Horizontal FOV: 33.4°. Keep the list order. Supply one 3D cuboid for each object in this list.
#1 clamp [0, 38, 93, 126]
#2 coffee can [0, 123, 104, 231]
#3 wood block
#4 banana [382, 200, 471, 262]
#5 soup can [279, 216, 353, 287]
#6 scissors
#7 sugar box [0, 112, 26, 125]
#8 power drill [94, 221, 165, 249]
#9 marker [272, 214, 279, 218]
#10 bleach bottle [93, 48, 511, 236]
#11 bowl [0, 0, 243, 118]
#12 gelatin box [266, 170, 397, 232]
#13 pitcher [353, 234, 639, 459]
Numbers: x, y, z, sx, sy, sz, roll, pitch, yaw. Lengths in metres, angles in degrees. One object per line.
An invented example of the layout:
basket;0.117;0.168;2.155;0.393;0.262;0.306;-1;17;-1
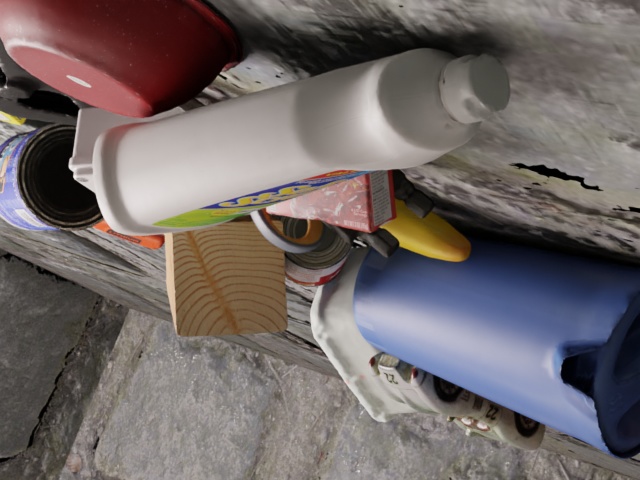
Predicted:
clamp;-0.231;-0.120;0.760;0.165;0.036;0.209;-7;164;24
coffee can;-0.261;-0.060;1.041;0.102;0.103;0.141;26;169;-26
wood block;-0.088;0.019;0.932;0.090;0.091;0.206;-3;-173;-9
banana;0.015;-0.028;0.790;0.197;0.037;0.069;19;-158;-10
soup can;-0.006;0.001;0.943;0.068;0.068;0.102;21;169;1
scissors;-0.065;-0.057;0.717;0.201;0.096;0.016;21;152;-15
sugar box;-0.302;-0.151;0.816;0.093;0.048;0.176;17;165;23
power drill;-0.177;-0.025;1.193;0.184;0.057;0.188;25;168;-21
marker;-0.034;-0.023;1.006;0.020;0.020;0.121;18;169;16
bleach bottle;-0.013;-0.054;0.567;0.102;0.068;0.251;-7;177;-43
bowl;-0.129;-0.116;0.621;0.162;0.055;0.162;21;170;4
gelatin box;0.001;-0.048;0.655;0.089;0.073;0.030;12;-151;38
pitcher;0.152;0.064;0.817;0.243;0.145;0.149;17;148;43
